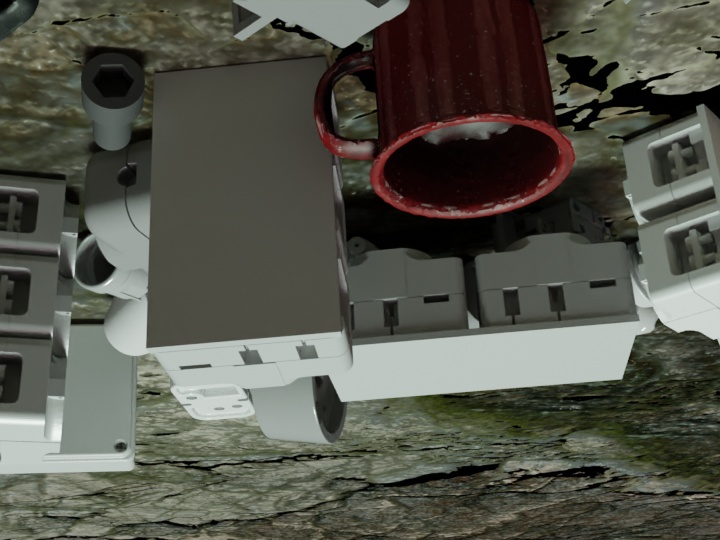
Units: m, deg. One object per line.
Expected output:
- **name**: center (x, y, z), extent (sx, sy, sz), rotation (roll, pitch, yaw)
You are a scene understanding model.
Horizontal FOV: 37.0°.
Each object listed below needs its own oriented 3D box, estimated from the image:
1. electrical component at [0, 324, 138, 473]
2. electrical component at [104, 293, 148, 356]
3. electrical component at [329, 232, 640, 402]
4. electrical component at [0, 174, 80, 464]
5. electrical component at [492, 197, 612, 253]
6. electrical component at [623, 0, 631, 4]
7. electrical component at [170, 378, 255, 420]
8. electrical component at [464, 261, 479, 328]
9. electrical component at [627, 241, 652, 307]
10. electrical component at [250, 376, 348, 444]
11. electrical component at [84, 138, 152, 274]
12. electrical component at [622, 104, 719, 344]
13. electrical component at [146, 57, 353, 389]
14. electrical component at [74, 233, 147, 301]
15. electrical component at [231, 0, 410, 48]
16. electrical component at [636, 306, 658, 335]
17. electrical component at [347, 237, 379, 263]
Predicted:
- **electrical component**: center (-0.228, 0.099, 0.832), extent (0.109, 0.108, 0.056), rotation (0, 158, -9)
- **electrical component**: center (-0.133, 0.032, 0.773), extent (0.079, 0.043, 0.077), rotation (12, 151, -30)
- **electrical component**: center (0.072, 0.031, 0.678), extent (0.186, 0.060, 0.105), rotation (-5, 156, 5)
- **electrical component**: center (-0.202, 0.030, 0.630), extent (0.062, 0.150, 0.089), rotation (5, 154, -15)
- **electrical component**: center (0.128, -0.016, 0.709), extent (0.064, 0.042, 0.081), rotation (-23, 150, 38)
- **electrical component**: center (0.091, -0.141, 0.399), extent (0.081, 0.063, 0.042), rotation (10, 152, -28)
- **electrical component**: center (-0.116, 0.077, 0.858), extent (0.054, 0.059, 0.095), rotation (-5, 156, 3)
- **electrical component**: center (0.125, 0.025, 0.785), extent (0.138, 0.052, 0.074), rotation (12, 151, -32)
- **electrical component**: center (0.212, -0.004, 0.743), extent (0.066, 0.048, 0.055), rotation (25, 138, -38)
- **electrical component**: center (-0.051, 0.079, 0.819), extent (0.060, 0.108, 0.108), rotation (-3, 156, 13)
- **electrical component**: center (-0.115, -0.032, 0.622), extent (0.059, 0.053, 0.095), rotation (-11, 155, 17)
- **electrical component**: center (0.231, -0.009, 0.660), extent (0.060, 0.105, 0.186), rotation (-22, 150, 34)
- **electrical component**: center (-0.053, -0.023, 0.535), extent (0.089, 0.150, 0.061), rotation (-5, 154, 3)
- **electrical component**: center (-0.159, -0.001, 0.704), extent (0.040, 0.040, 0.046), rotation (-14, 159, 21)
- **electrical component**: center (-0.015, -0.126, 0.445), extent (0.081, 0.042, 0.064), rotation (-23, 153, 37)
- **electrical component**: center (0.202, 0.028, 0.825), extent (0.061, 0.035, 0.035), rotation (22, 145, -39)
- **electrical component**: center (0.000, 0.000, 0.727), extent (0.040, 0.040, 0.078), rotation (-4, 155, 1)
